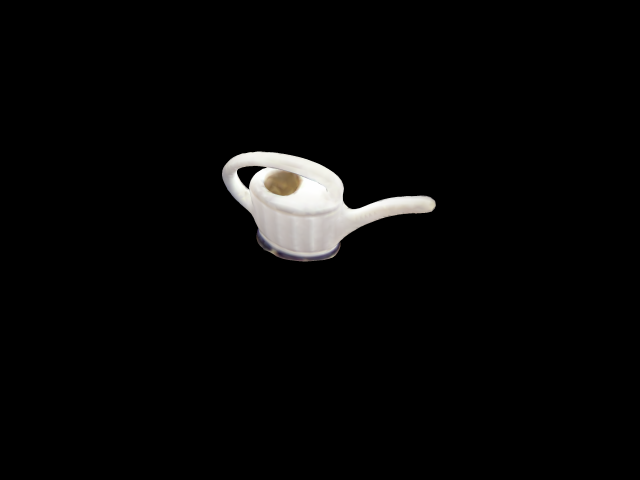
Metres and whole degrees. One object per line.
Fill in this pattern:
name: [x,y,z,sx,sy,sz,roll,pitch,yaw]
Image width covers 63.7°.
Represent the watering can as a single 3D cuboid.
watering can: [0.003,-0.043,0.850,0.348,0.106,0.219,16,-34,11]
